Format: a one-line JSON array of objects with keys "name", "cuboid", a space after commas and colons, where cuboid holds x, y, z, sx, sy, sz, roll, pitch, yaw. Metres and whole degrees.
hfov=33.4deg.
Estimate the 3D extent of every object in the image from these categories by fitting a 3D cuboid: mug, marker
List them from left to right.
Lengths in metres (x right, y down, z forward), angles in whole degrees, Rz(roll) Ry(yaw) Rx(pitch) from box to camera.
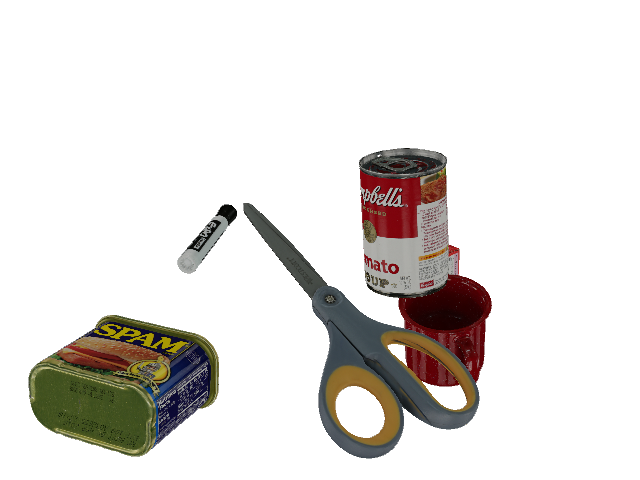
[{"name": "marker", "cuboid": [-0.107, -0.004, 1.034, 0.020, 0.020, 0.121, 0, 26, 17]}, {"name": "mug", "cuboid": [0.131, 0.100, 1.080, 0.093, 0.081, 0.117, -16, 38, -15]}]

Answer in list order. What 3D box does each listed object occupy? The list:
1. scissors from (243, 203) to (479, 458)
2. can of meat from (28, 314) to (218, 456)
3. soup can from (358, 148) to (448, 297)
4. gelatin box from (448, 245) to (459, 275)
[{"name": "scissors", "cuboid": [-0.002, 0.052, 0.615, 0.202, 0.016, 0.096, 34, 53, 25]}, {"name": "can of meat", "cuboid": [-0.133, 0.097, 0.723, 0.102, 0.057, 0.083, 11, 21, 21]}, {"name": "soup can", "cuboid": [0.066, -0.014, 0.837, 0.068, 0.102, 0.068, -3, 21, 1]}, {"name": "gelatin box", "cuboid": [0.133, 0.041, 1.308, 0.030, 0.089, 0.073, -24, 35, -35]}]
